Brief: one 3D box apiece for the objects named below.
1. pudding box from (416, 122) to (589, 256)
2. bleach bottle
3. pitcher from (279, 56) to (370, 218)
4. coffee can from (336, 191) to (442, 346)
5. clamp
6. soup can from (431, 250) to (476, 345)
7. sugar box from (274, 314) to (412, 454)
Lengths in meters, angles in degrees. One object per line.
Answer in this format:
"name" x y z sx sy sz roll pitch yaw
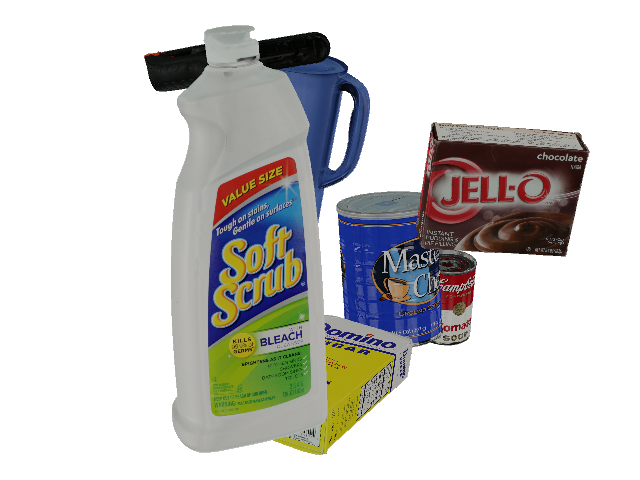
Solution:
"pudding box" 0.132 -0.037 0.786 0.113 0.090 0.039 2 33 -3
"bleach bottle" -0.052 -0.001 0.648 0.102 0.251 0.068 -10 20 -16
"pitcher" -0.034 -0.124 1.409 0.144 0.243 0.149 -2 24 -22
"coffee can" 0.071 0.028 1.091 0.103 0.140 0.103 -4 14 1
"clamp" -0.077 -0.147 0.880 0.120 0.039 0.172 -18 21 -35
"soup can" 0.156 0.071 1.330 0.068 0.102 0.068 1 24 -1
"sugar box" 0.002 0.115 0.901 0.093 0.048 0.176 15 23 23
